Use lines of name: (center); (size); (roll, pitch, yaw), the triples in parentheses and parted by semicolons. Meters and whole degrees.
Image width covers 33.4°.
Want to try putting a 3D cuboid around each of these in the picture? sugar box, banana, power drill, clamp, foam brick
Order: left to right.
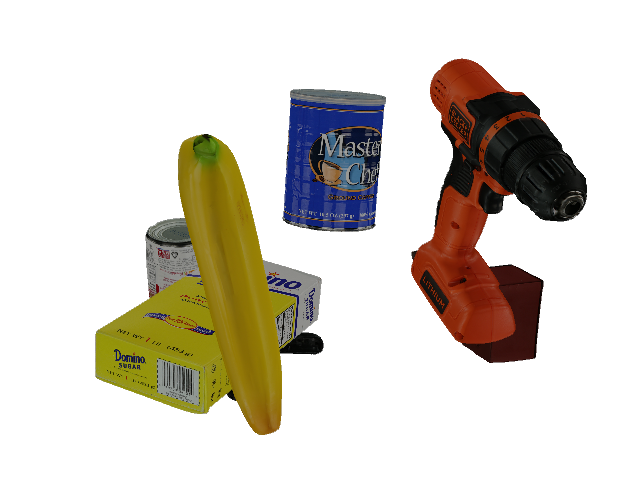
sugar box: (-0.079, 0.063, 0.802); (0.093, 0.048, 0.176); (15, 28, 22)
clamp: (-0.123, 0.125, 1.259); (0.210, 0.036, 0.164); (14, 23, 25)
banana: (-0.052, 0.018, 0.603); (0.037, 0.198, 0.069); (-8, 31, 6)
power drill: (0.125, -0.017, 0.786); (0.057, 0.188, 0.184); (-5, 37, -18)
foam brick: (0.167, 0.067, 0.984); (0.051, 0.078, 0.053); (-6, 18, -24)

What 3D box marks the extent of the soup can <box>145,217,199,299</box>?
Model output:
soup can: (-0.140, 0.036, 1.078); (0.068, 0.102, 0.068); (0, 23, 0)

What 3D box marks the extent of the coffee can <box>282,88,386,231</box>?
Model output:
coffee can: (0.014, -0.088, 1.150); (0.103, 0.140, 0.103); (4, 12, -1)
